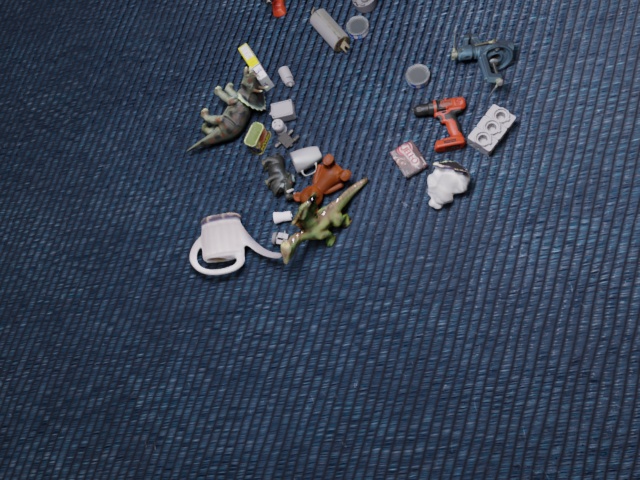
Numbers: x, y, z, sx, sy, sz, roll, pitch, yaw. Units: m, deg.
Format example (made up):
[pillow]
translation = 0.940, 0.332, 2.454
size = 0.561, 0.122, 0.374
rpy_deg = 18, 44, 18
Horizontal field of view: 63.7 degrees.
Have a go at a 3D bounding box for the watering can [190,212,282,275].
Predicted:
[watering can]
translation = -0.310, 0.005, 1.851
size = 0.347, 0.103, 0.227
rpy_deg = -11, 74, 11

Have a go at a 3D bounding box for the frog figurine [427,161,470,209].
[frog figurine]
translation = 0.430, -0.183, 1.744
size = 0.137, 0.125, 0.156
rpy_deg = 10, 116, 7

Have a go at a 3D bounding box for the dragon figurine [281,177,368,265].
[dragon figurine]
translation = 0.005, -0.087, 1.736
size = 0.123, 0.240, 0.411
rpy_deg = 36, 89, 22
